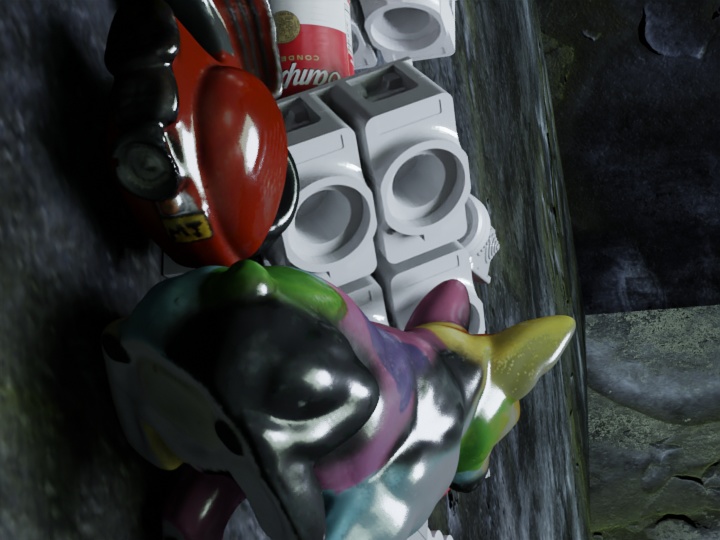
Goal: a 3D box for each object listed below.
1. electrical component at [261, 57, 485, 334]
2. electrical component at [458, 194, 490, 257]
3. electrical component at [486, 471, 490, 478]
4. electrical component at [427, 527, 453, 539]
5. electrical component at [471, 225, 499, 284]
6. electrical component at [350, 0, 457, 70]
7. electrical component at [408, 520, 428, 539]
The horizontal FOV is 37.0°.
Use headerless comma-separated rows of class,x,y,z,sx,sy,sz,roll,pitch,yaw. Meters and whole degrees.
electrical component,0.005,-0.008,0.597,0.060,0.105,0.186,-130,-157,-51
electrical component,0.044,-0.064,0.817,0.138,0.052,0.074,48,9,14
electrical component,0.085,0.147,0.994,0.096,0.061,0.061,-74,155,-72
electrical component,0.061,0.230,0.841,0.138,0.074,0.052,47,40,-66
electrical component,0.062,-0.024,0.889,0.100,0.100,0.048,27,73,-72
electrical component,-0.009,-0.200,0.672,0.186,0.105,0.060,57,31,-59
electrical component,0.018,0.165,0.756,0.065,0.047,0.076,60,28,-57
